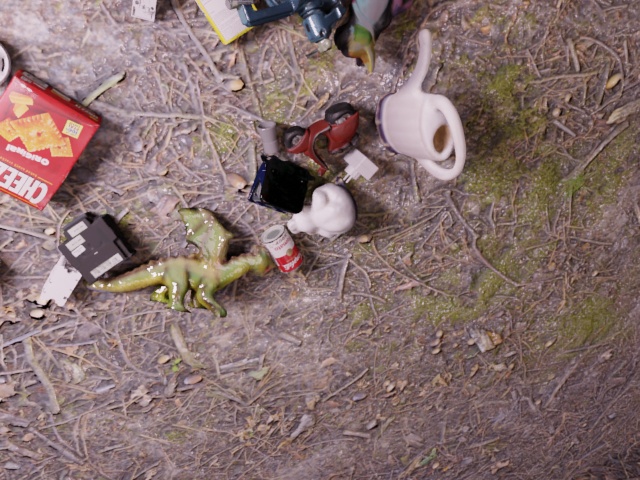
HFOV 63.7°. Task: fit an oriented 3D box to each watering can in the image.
[{"bbox_3d":[0.213,-0.287,1.130,0.105,0.226,0.341,-36,121,-23],"label":"watering can"}]

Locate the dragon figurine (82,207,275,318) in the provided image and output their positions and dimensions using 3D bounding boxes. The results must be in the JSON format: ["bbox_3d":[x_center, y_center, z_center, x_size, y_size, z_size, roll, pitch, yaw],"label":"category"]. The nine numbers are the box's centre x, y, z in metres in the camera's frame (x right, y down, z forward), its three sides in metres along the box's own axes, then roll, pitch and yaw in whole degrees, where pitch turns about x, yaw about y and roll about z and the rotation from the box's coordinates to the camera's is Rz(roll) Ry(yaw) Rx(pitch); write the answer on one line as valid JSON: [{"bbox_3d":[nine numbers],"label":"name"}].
[{"bbox_3d":[-0.304,0.042,1.176,0.409,0.122,0.243,14,90,-15],"label":"dragon figurine"}]

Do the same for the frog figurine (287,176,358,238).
[{"bbox_3d":[0.004,-0.061,1.215,0.161,0.125,0.134,-25,140,-20],"label":"frog figurine"}]
